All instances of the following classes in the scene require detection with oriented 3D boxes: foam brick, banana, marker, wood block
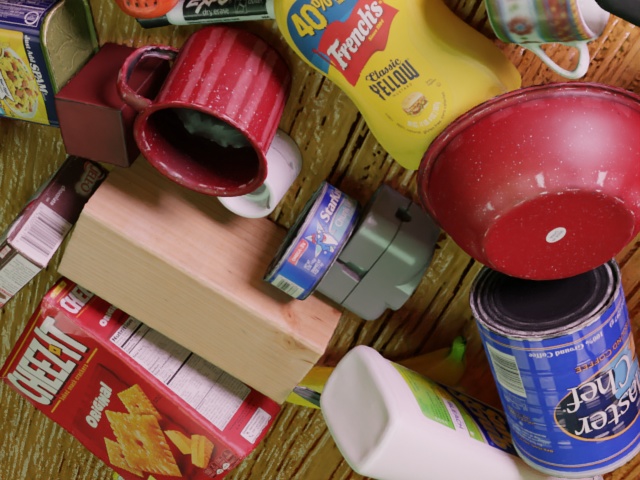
[{"bbox_3d":[-0.145,-0.097,0.761,0.053,0.078,0.051,14,133,14],"label":"foam brick"},{"bbox_3d":[0.042,0.113,0.882,0.198,0.037,0.069,-15,126,27],"label":"banana"},{"bbox_3d":[-0.072,-0.154,0.714,0.121,0.020,0.020,1,130,26],"label":"marker"},{"bbox_3d":[-0.087,0.026,0.837,0.206,0.090,0.091,31,136,-4],"label":"wood block"}]

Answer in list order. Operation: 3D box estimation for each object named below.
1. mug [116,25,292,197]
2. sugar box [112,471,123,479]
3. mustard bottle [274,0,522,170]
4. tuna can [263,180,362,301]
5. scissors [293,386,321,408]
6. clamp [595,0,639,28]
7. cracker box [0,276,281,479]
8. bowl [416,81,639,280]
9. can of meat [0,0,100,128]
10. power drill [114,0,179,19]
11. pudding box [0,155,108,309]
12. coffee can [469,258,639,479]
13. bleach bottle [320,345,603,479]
[{"bbox_3d":[-0.078,-0.093,0.716,0.117,0.081,0.093,23,147,-6],"label":"mug"},{"bbox_3d":[-0.137,0.209,1.064,0.093,0.048,0.176,33,133,-3],"label":"sugar box"},{"bbox_3d":[0.029,-0.135,0.654,0.191,0.058,0.096,45,132,-16],"label":"mustard bottle"},{"bbox_3d":[-0.005,0.001,0.776,0.033,0.086,0.086,32,136,-6],"label":"tuna can"},{"bbox_3d":[0.060,0.150,0.880,0.096,0.016,0.201,-12,149,19],"label":"scissors"},{"bbox_3d":[0.246,-0.100,0.574,0.165,0.036,0.210,-17,129,17],"label":"clamp"},{"bbox_3d":[-0.163,0.134,0.929,0.213,0.072,0.164,39,137,-3],"label":"cracker box"},{"bbox_3d":[0.142,-0.023,0.660,0.162,0.055,0.162,-2,143,-2],"label":"bowl"},{"bbox_3d":[-0.210,-0.132,0.776,0.084,0.057,0.102,12,134,19],"label":"can of meat"},{"bbox_3d":[-0.185,-0.218,0.653,0.188,0.057,0.184,2,136,6],"label":"power drill"},{"bbox_3d":[-0.226,-0.009,0.857,0.039,0.113,0.090,40,136,-14],"label":"pudding box"},{"bbox_3d":[0.171,0.084,0.752,0.103,0.102,0.140,-2,129,28],"label":"coffee can"},{"bbox_3d":[0.125,0.162,0.834,0.250,0.103,0.068,22,112,-31],"label":"bleach bottle"}]
